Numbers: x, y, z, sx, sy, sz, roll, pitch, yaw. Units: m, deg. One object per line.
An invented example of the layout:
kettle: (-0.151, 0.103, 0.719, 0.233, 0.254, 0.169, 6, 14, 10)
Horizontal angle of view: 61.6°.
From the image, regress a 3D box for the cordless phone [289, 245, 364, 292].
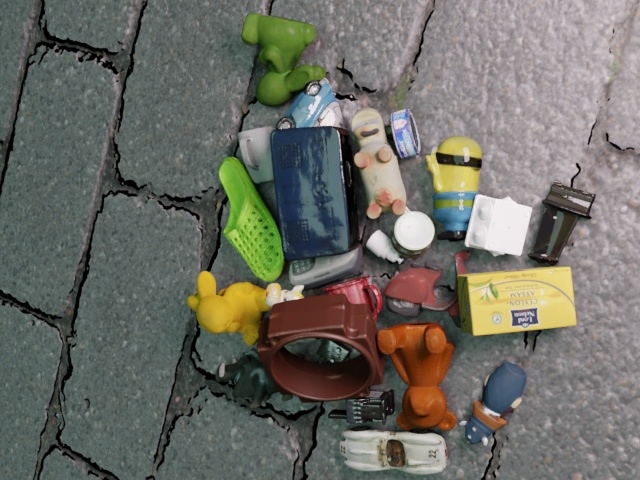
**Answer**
cordless phone: (-0.002, -0.003, 1.031, 0.147, 0.088, 0.184, -21, 78, 21)

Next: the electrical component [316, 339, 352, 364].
electrical component: (0.029, 0.219, 1.047, 0.063, 0.021, 0.094, 29, 99, 19)

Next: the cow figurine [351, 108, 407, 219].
cow figurine: (0.107, -0.144, 0.975, 0.086, 0.127, 0.194, -14, 100, 15)

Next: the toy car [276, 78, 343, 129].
toy car: (-0.010, -0.220, 1.028, 0.103, 0.109, 0.161, 38, 96, 6)

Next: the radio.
radio: (-0.007, -0.083, 0.939, 0.131, 0.073, 0.229, -4, 96, 20)

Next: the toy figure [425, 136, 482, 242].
toy figure: (0.239, -0.089, 0.932, 0.089, 0.082, 0.180, -4, 86, 26)

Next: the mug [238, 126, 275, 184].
mug: (-0.118, -0.166, 1.068, 0.081, 0.109, 0.107, -10, 100, 20)

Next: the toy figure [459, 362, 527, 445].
toy figure: (0.299, 0.283, 0.918, 0.058, 0.064, 0.154, 20, 105, -17)

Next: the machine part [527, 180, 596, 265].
machine part: (0.396, -0.023, 0.892, 0.084, 0.039, 0.138, 25, 97, 15)

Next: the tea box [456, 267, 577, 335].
tea box: (0.316, 0.097, 0.874, 0.170, 0.068, 0.098, -7, 88, -3)

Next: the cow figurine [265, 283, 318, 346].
cow figurine: (-0.039, 0.136, 1.004, 0.098, 0.167, 0.068, -7, 54, 15)

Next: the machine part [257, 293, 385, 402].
machine part: (0.004, 0.196, 0.942, 0.202, 0.087, 0.200, -11, 127, 12)

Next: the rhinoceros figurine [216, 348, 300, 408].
rhinoceros figurine: (-0.122, 0.274, 1.080, 0.190, 0.073, 0.112, -10, 87, 21)

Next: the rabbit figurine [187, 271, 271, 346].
rabbit figurine: (-0.184, 0.129, 1.054, 0.162, 0.173, 0.121, 34, 106, 14)

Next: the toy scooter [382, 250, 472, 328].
toy scooter: (0.206, 0.077, 0.949, 0.184, 0.075, 0.135, 10, 93, 19)

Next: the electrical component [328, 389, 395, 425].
electrical component: (0.074, 0.308, 1.002, 0.119, 0.075, 0.047, -3, 90, 25)

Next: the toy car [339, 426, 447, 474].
toy car: (0.130, 0.385, 0.986, 0.202, 0.056, 0.073, -6, 88, 22)

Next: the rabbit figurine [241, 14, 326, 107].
rabbit figurine: (-0.069, -0.344, 1.060, 0.159, 0.121, 0.170, 18, 115, 14)

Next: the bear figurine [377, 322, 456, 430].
bear figurine: (0.171, 0.244, 0.931, 0.120, 0.132, 0.195, -2, 86, 21)
